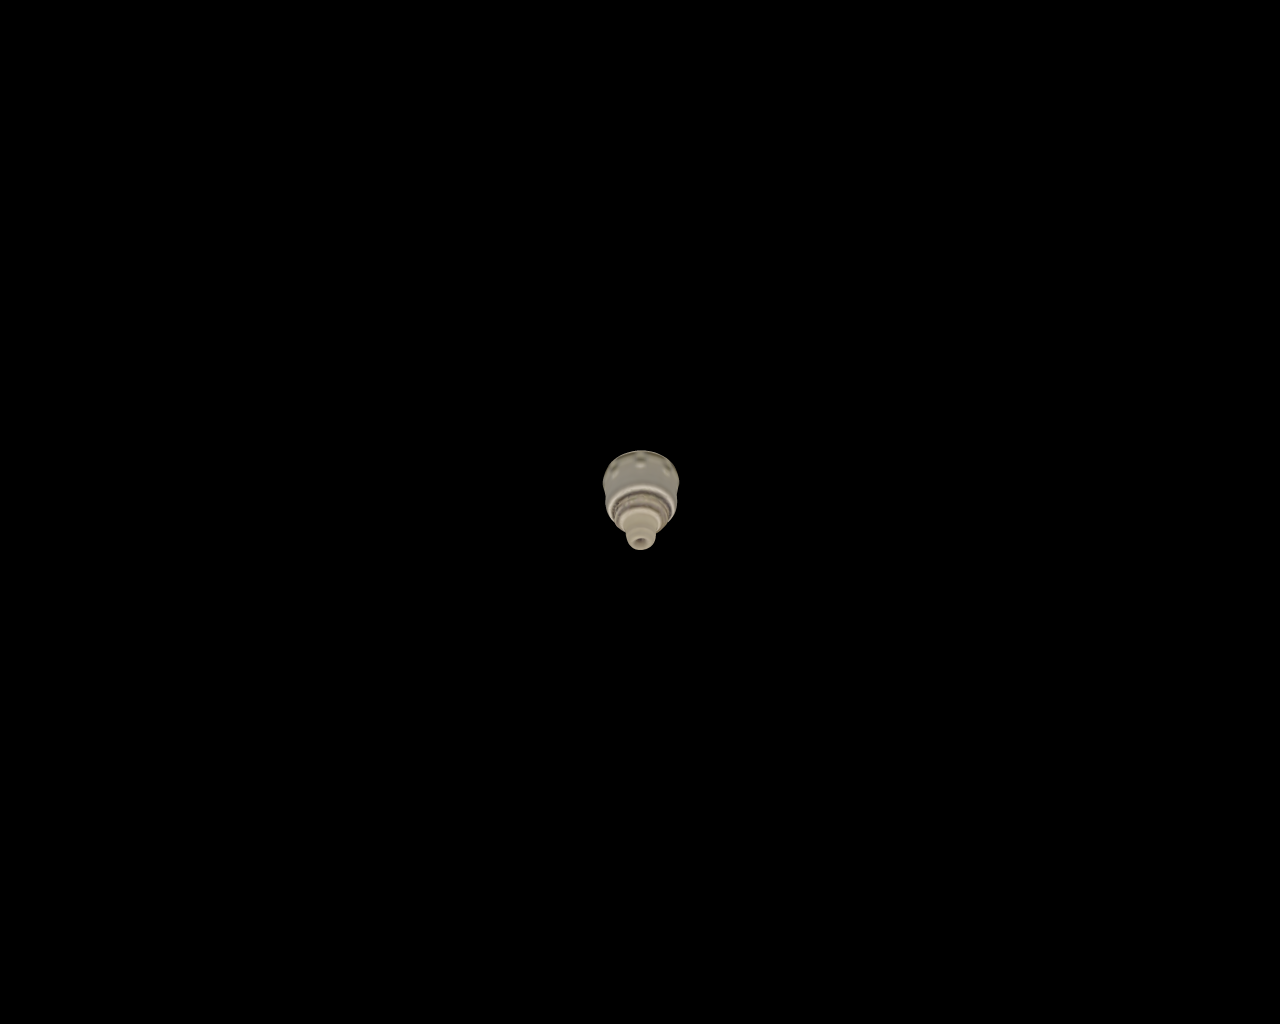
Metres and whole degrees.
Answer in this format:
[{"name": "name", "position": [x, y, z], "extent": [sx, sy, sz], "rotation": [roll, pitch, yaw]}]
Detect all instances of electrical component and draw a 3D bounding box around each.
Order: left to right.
[{"name": "electrical component", "position": [0.001, -0.003, 0.650], "extent": [0.048, 0.048, 0.062], "rotation": [0, 45, 0]}]
